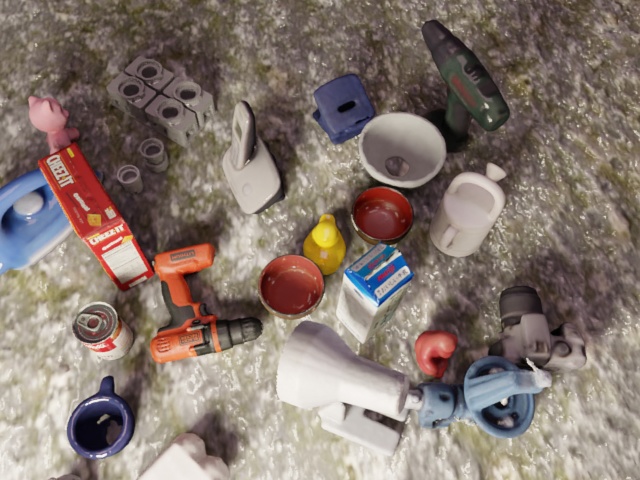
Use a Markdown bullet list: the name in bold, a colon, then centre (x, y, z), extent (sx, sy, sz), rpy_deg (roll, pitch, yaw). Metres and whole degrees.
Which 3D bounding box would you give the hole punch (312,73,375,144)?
- **hole punch**: centre (0.050, -0.261, 1.135), extent (0.109, 0.091, 0.101), rpy_deg (-29, 69, -15)

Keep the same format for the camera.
- **camera**: centre (0.356, 0.146, 0.948), extent (0.143, 0.101, 0.137), rpy_deg (2, 64, -2)

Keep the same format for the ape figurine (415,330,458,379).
- **ape figurine**: centre (0.194, 0.176, 0.930), extent (0.078, 0.092, 0.076), rpy_deg (-28, 69, -15)

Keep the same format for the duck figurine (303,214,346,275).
- **duck figurine**: centre (0.009, 0.004, 1.007), extent (0.077, 0.086, 0.104), rpy_deg (6, 64, 0)

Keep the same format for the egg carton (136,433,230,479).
- **egg carton**: centre (-0.210, 0.364, 0.831), extent (0.107, 0.069, 0.150), rpy_deg (39, 68, 15)

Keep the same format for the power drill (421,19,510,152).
- **power drill**: centre (0.253, -0.273, 1.086), extent (0.076, 0.208, 0.229), rpy_deg (-33, 70, -17)

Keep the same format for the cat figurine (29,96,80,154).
- **cat figurine**: centre (-0.496, -0.208, 1.066), extent (0.067, 0.118, 0.127), rpy_deg (-19, 66, -11)

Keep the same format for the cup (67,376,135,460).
- **cup**: centre (-0.315, 0.270, 0.857), extent (0.091, 0.095, 0.117), rpy_deg (-1, 64, -3)

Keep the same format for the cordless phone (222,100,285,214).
- **cordless phone**: centre (-0.121, -0.146, 1.018), extent (0.094, 0.185, 0.147), rpy_deg (-25, 68, -14)

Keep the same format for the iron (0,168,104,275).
- **iron**: centre (-0.494, -0.067, 0.985), extent (0.118, 0.141, 0.259), rpy_deg (37, 68, 14)

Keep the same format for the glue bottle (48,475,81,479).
- **glue bottle**: centre (-0.351, 0.353, 0.771), extent (0.037, 0.173, 0.078), rpy_deg (-33, 70, -17)

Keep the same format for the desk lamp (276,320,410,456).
- **desk lamp**: centre (0.043, 0.216, 0.836), extent (0.203, 0.213, 0.118), rpy_deg (20, 65, 7)

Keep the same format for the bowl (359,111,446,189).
- **bowl**: centre (0.154, -0.160, 1.100), extent (0.167, 0.075, 0.167), rpy_deg (1, 64, -2)

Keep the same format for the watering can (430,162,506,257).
- **watering can**: centre (0.260, -0.061, 0.992), extent (0.101, 0.194, 0.173), rpy_deg (14, 64, 4)

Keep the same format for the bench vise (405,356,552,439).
- **bench vise**: centre (0.234, 0.236, 0.832), extent (0.207, 0.220, 0.121), rpy_deg (-17, 66, -11)
